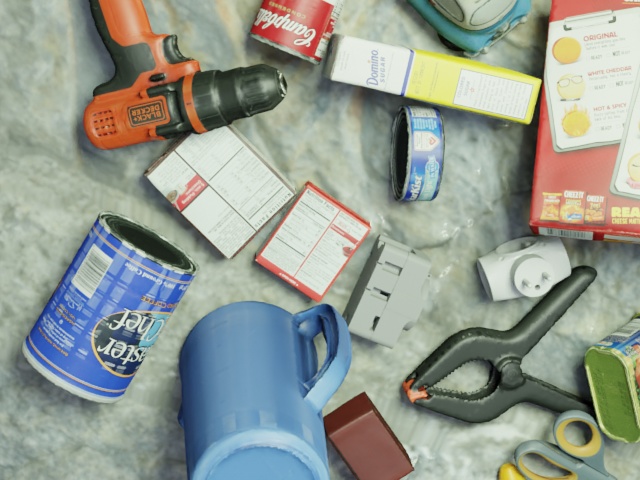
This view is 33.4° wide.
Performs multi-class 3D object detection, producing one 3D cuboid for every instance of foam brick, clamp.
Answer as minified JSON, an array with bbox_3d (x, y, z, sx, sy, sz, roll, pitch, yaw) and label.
[{"bbox_3d":[0.045,0.195,1.022,0.051,0.053,0.078,-34,103,3],"label":"foam brick"},{"bbox_3d":[0.183,0.112,1.022,0.210,0.036,0.164,-6,101,-7],"label":"clamp"}]

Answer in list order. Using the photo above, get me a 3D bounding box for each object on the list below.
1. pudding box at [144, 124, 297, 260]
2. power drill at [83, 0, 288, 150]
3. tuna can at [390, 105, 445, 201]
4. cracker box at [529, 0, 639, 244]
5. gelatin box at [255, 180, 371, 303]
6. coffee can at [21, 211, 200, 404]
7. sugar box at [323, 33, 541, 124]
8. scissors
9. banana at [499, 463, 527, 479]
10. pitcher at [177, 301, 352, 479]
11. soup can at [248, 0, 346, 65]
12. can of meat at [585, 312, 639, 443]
[{"bbox_3d":[-0.090,-0.052,0.968,0.090,0.039,0.113,-44,103,4],"label":"pudding box"},{"bbox_3d":[-0.130,-0.180,0.904,0.184,0.057,0.187,-11,95,14],"label":"power drill"},{"bbox_3d":[0.086,-0.077,0.951,0.033,0.086,0.086,1,102,-7],"label":"tuna can"},{"bbox_3d":[0.271,-0.104,0.905,0.164,0.072,0.214,5,83,15],"label":"cracker box"},{"bbox_3d":[-0.006,0.001,0.989,0.073,0.030,0.089,34,97,-9],"label":"gelatin box"},{"bbox_3d":[-0.186,0.059,0.952,0.102,0.103,0.140,31,98,-10],"label":"coffee can"},{"bbox_3d":[0.094,-0.143,0.934,0.176,0.093,0.048,14,100,-7],"label":"sugar box"},{"bbox_3d":[0.287,0.224,1.048,0.201,0.016,0.096,18,114,-14],"label":"scissors"},{"bbox_3d":[0.244,0.300,1.069,0.197,0.037,0.069,35,78,-11],"label":"banana"},{"bbox_3d":[-0.048,0.148,0.908,0.145,0.243,0.149,6,107,-8],"label":"pitcher"},{"bbox_3d":[-0.012,-0.211,0.925,0.068,0.068,0.102,22,99,-8],"label":"soup can"},{"bbox_3d":[0.301,0.130,1.006,0.083,0.058,0.102,-24,105,-32],"label":"can of meat"}]
